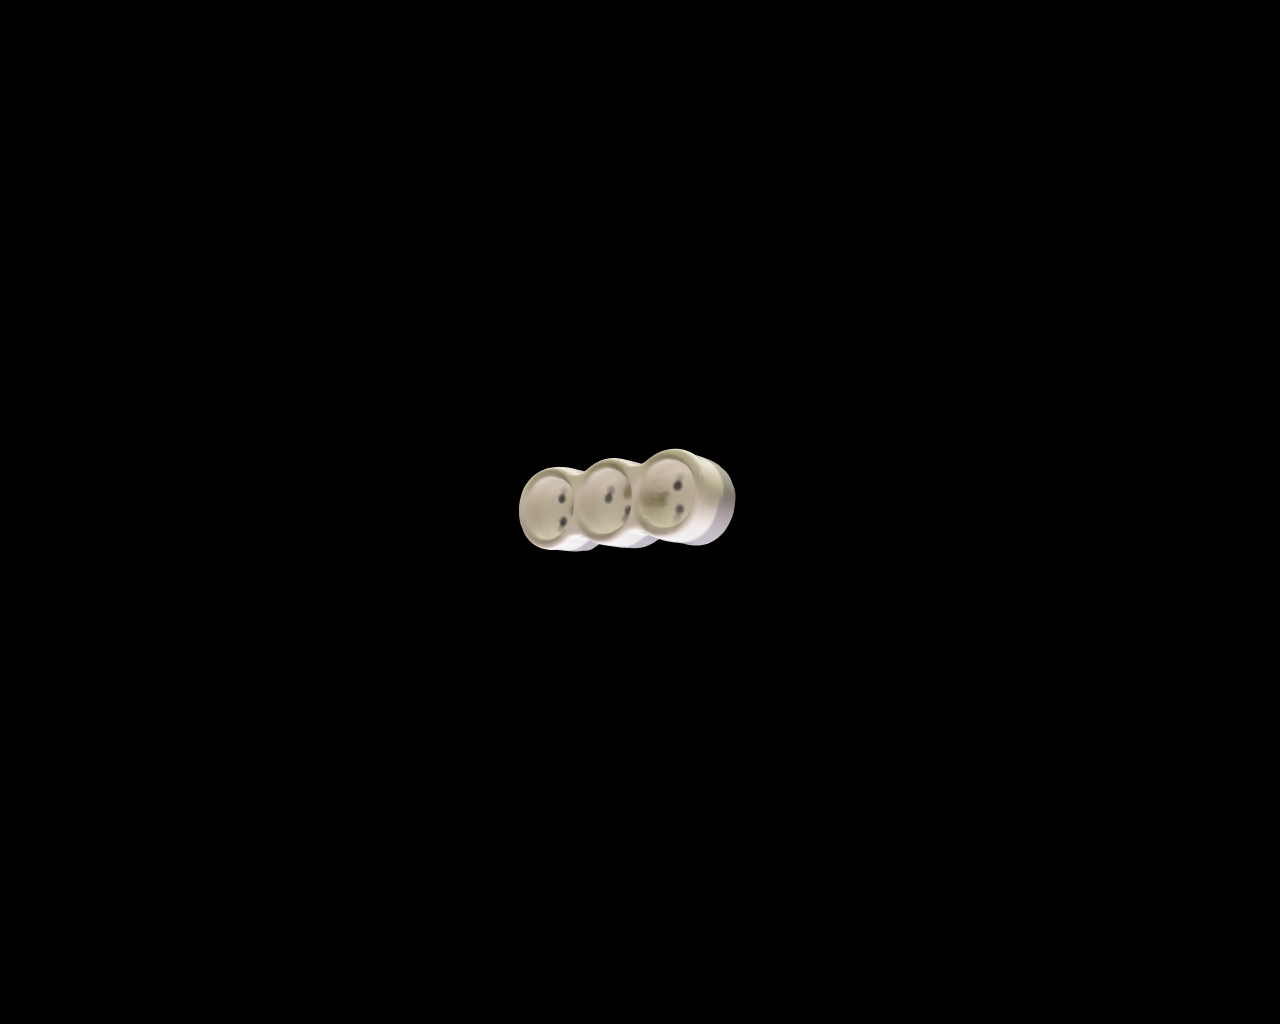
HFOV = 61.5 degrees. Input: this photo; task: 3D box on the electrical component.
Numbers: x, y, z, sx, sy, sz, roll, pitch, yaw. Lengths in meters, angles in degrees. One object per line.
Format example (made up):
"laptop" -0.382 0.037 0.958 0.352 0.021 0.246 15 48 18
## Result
"electrical component" 0.001 -0.003 0.650 0.138 0.052 0.074 -5 -9 36
